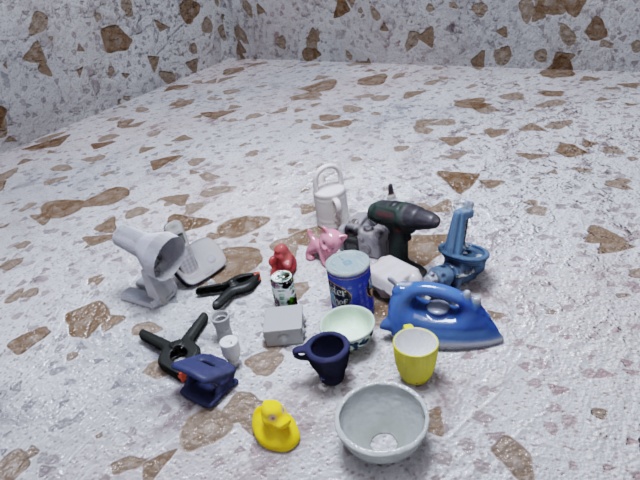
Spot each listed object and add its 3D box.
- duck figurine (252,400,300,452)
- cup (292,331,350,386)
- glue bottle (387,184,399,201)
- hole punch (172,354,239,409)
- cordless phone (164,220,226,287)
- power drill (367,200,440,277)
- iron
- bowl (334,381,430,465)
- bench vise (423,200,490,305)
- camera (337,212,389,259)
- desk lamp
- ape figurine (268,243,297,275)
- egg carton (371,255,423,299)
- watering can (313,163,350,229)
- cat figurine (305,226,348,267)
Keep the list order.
[{"bbox_3d":[-0.087,0.329,1.054,0.078,0.086,0.104,-32,38,-34],"label":"duck figurine"},{"bbox_3d":[0.006,0.248,1.158,0.117,0.095,0.091,-5,31,5],"label":"cup"},{"bbox_3d":[0.201,-0.076,1.575,0.078,0.173,0.037,-23,34,-22],"label":"glue bottle"},{"bbox_3d":[-0.236,0.273,1.180,0.108,0.091,0.101,14,37,33],"label":"hole punch"},{"bbox_3d":[-0.340,0.018,1.539,0.093,0.185,0.148,17,39,36],"label":"cordless phone"},{"bbox_3d":[0.211,-0.004,1.418,0.076,0.209,0.228,-27,36,-29],"label":"power drill"},{"bbox_3d":[0.259,0.147,1.220,0.257,0.142,0.119,4,33,20],"label":"iron"},{"bbox_3d":[0.110,0.334,1.010,0.167,0.075,0.167,-6,31,4],"label":"bowl"},{"bbox_3d":[0.321,0.031,1.322,0.121,0.220,0.208,9,35,27],"label":"bench vise"},{"bbox_3d":[0.136,-0.030,1.584,0.142,0.101,0.137,12,36,31],"label":"camera"},{"bbox_3d":[-0.435,0.065,1.455,0.202,0.214,0.118,9,35,27],"label":"desk lamp"},{"bbox_3d":[-0.100,0.050,1.518,0.076,0.092,0.077,-21,33,-21],"label":"ape figurine"},{"bbox_3d":[0.177,0.097,1.393,0.107,0.069,0.149,-29,36,-30],"label":"egg carton"},{"bbox_3d":[0.024,-0.139,1.702,0.101,0.194,0.172,-29,37,-31],"label":"watering can"},{"bbox_3d":[0.014,0.006,1.539,0.127,0.118,0.067,19,40,38],"label":"cat figurine"}]
